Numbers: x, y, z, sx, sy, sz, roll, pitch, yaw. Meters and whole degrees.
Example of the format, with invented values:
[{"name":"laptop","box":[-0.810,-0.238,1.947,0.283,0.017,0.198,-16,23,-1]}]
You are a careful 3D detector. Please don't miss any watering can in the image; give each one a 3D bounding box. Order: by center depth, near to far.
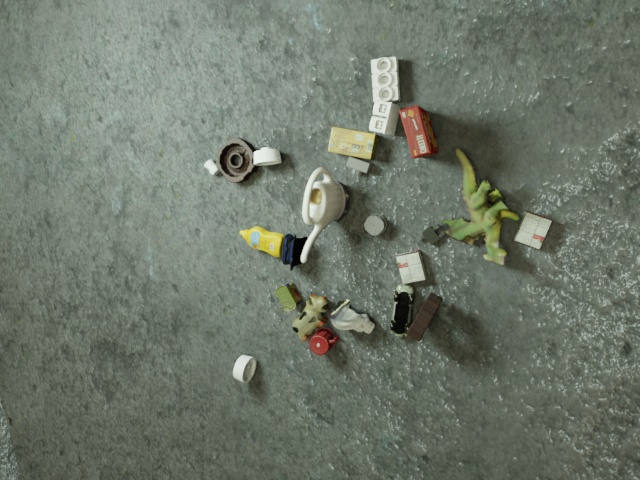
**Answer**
[{"name":"watering can","box":[0.006,-0.095,1.897,0.104,0.225,0.345,14,103,34]}]

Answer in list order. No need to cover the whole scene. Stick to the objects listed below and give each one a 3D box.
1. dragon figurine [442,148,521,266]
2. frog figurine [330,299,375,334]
[{"name":"dragon figurine","box":[0.529,-0.095,1.795,0.239,0.123,0.414,-43,74,26]},{"name":"frog figurine","box":[0.121,0.311,1.962,0.159,0.125,0.135,48,142,-2]}]
